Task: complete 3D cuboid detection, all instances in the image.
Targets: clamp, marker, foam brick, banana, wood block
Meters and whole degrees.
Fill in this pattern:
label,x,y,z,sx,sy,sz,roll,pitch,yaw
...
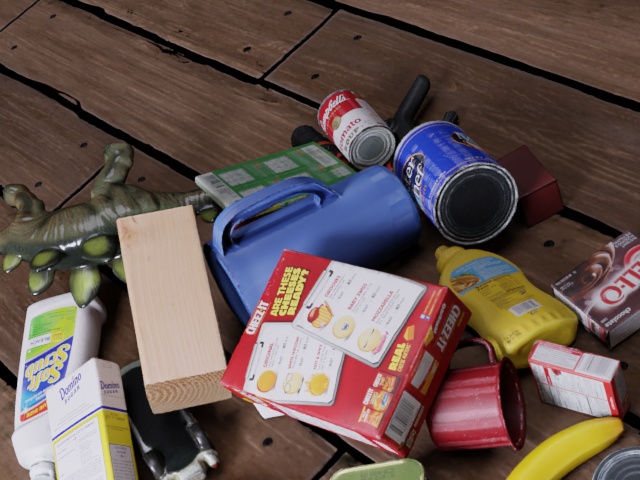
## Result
label,x,y,z,sx,sy,sz,roll,pitch,yaw
clamp,0.086,-0.145,1.432,0.120,0.039,0.171,-16,45,32
marker,0.153,-0.124,1.392,0.020,0.020,0.121,7,53,31
foam brick,0.245,-0.064,1.268,0.053,0.051,0.078,-28,43,0
banana,0.213,0.236,1.013,0.070,0.037,0.197,29,66,25
wood block,-0.164,0.077,1.195,0.090,0.090,0.206,-11,62,-8

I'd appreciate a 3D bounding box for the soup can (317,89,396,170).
label,x,y,z,sx,sy,sz,roll,pitch,yaw
soup can,0.047,-0.143,1.384,0.068,0.068,0.102,-31,43,-4

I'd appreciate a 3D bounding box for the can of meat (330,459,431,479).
label,x,y,z,sx,sy,sz,roll,pitch,yaw
can of meat,0.065,0.258,1.028,0.102,0.084,0.057,-13,46,14

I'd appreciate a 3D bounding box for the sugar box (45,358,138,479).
label,x,y,z,sx,sy,sz,roll,pitch,yaw
sugar box,-0.253,0.230,1.186,0.093,0.048,0.176,-34,53,28

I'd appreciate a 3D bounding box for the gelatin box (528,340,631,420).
label,x,y,z,sx,sy,sz,roll,pitch,yaw
gelatin box,0.256,0.139,1.055,0.089,0.073,0.030,13,55,35

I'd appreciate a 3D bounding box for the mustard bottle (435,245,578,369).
label,x,y,z,sx,sy,sz,roll,pitch,yaw
mustard bottle,0.186,0.061,1.170,0.096,0.058,0.192,-21,40,-21

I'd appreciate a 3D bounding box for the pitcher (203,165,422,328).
label,x,y,z,sx,sy,sz,roll,pitch,yaw
pitcher,-0.008,0.002,1.250,0.242,0.149,0.145,-29,82,-14

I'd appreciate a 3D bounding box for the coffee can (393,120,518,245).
label,x,y,z,sx,sy,sz,roll,pitch,yaw
coffee can,0.157,-0.069,1.253,0.103,0.102,0.140,-29,30,-2

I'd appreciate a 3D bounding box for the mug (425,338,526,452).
label,x,y,z,sx,sy,sz,roll,pitch,yaw
mug,0.153,0.156,1.070,0.082,0.093,0.117,-11,74,23

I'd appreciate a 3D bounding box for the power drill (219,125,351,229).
label,x,y,z,sx,sy,sz,roll,pitch,yaw
power drill,-0.049,-0.066,1.408,0.187,0.057,0.185,-32,41,-4

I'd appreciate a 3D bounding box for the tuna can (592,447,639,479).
label,x,y,z,sx,sy,sz,roll,pitch,yaw
tuna can,0.293,0.233,0.976,0.086,0.033,0.086,-14,45,14

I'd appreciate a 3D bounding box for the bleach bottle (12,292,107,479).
label,x,y,z,sx,sy,sz,roll,pitch,yaw
bleach bottle,-0.319,0.183,1.303,0.102,0.068,0.251,-15,47,9

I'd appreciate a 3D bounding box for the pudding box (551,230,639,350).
label,x,y,z,sx,sy,sz,roll,pitch,yaw
pudding box,0.318,0.052,1.132,0.113,0.039,0.090,-35,44,-9

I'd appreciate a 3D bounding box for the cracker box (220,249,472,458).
label,x,y,z,sx,sy,sz,roll,pitch,yaw
cracker box,0.025,0.111,1.084,0.214,0.072,0.164,12,69,40
